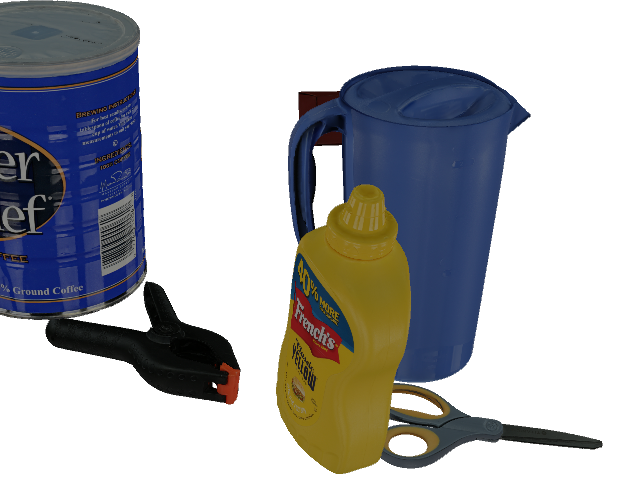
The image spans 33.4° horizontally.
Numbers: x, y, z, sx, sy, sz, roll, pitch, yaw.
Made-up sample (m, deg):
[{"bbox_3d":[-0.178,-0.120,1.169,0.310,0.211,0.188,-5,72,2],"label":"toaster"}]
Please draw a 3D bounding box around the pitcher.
[{"bbox_3d":[0.068,-0.010,0.860,0.149,0.243,0.144,18,32,28],"label":"pitcher"}]

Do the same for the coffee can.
[{"bbox_3d":[-0.145,-0.044,0.563,0.103,0.140,0.103,2,29,-1],"label":"coffee can"}]

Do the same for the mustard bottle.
[{"bbox_3d":[0.015,0.048,0.653,0.058,0.192,0.096,-11,42,-24],"label":"mustard bottle"}]

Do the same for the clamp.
[{"bbox_3d":[-0.126,0.082,0.881,0.172,0.039,0.120,22,35,24],"label":"clamp"}]

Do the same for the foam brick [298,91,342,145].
[{"bbox_3d":[0.022,-0.124,1.082,0.078,0.051,0.053,-3,13,-19],"label":"foam brick"}]

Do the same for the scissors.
[{"bbox_3d":[0.134,0.175,0.916,0.202,0.016,0.096,17,42,15],"label":"scissors"}]
